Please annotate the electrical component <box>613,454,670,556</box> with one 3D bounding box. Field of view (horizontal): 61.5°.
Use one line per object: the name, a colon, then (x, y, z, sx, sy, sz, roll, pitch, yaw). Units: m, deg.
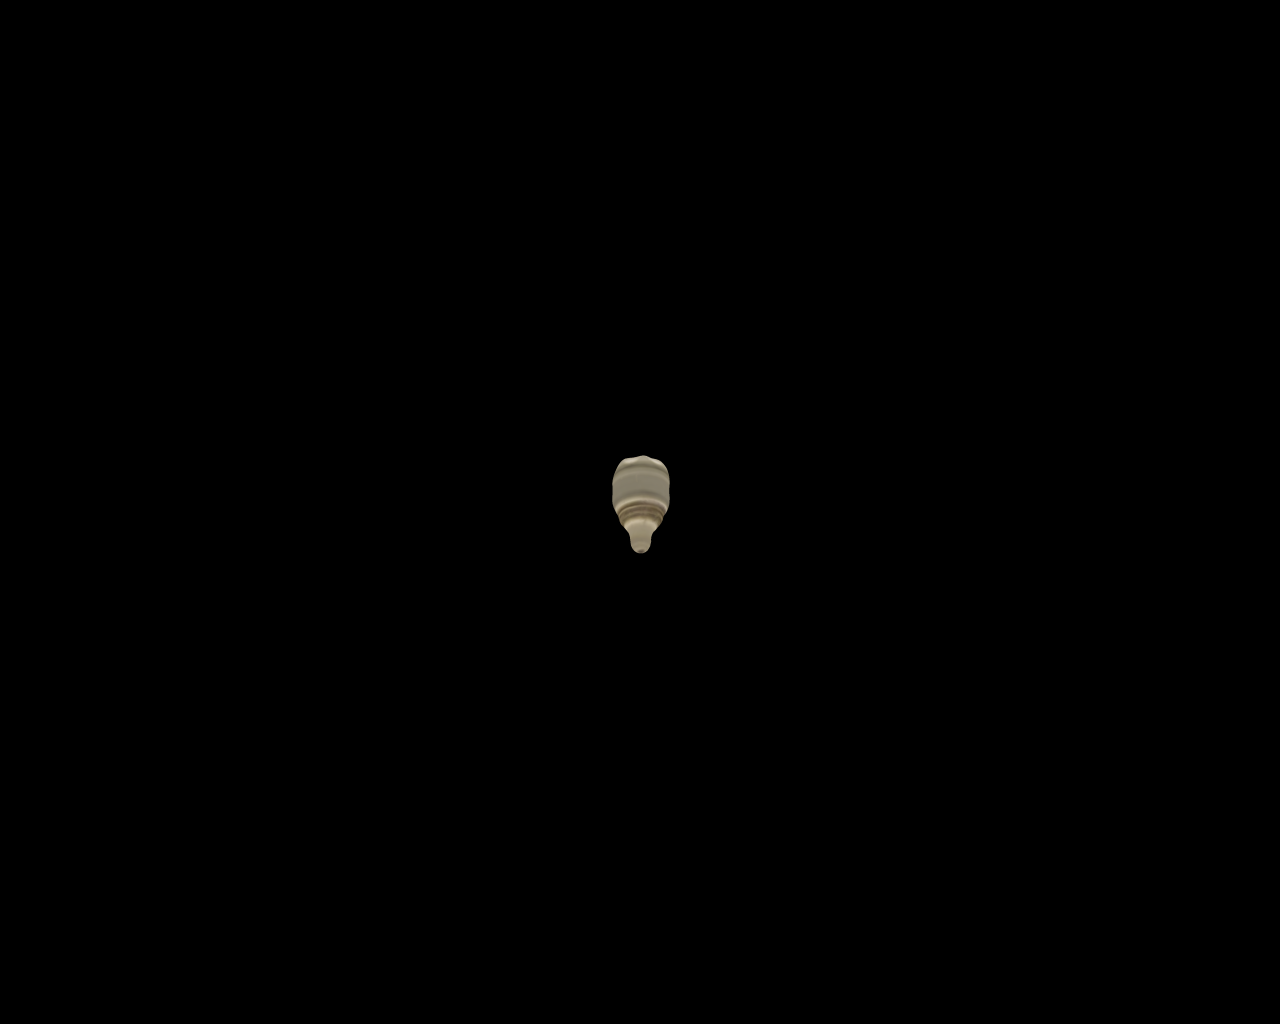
electrical component: (0.001, -0.003, 0.650, 0.035, 0.061, 0.035, 0, -30, 0)
